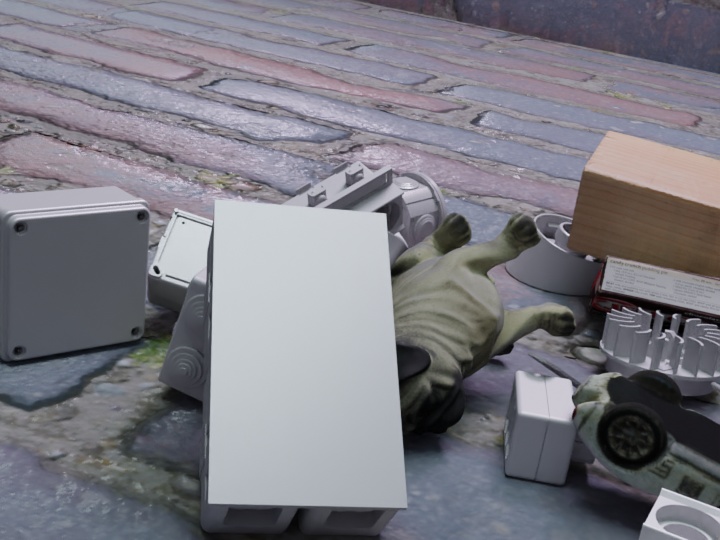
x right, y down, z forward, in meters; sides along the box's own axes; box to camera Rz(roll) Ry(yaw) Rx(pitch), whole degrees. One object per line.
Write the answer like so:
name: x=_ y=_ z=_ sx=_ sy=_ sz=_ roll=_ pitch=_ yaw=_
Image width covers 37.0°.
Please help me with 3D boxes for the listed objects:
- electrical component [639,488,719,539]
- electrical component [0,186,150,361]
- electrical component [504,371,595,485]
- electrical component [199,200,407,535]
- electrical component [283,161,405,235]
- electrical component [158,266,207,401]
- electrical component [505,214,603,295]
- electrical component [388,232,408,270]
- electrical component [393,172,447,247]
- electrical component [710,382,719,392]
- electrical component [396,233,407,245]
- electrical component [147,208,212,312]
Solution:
electrical component: x=0.203 y=0.169 z=0.552 sx=0.121 sy=0.063 sz=0.079 roll=18 pitch=23 yaw=23
electrical component: x=-0.211 y=0.000 z=0.769 sx=0.109 sy=0.108 sz=0.056 roll=-8 pitch=24 yaw=-38
electrical component: x=0.138 y=0.107 z=0.713 sx=0.077 sy=0.047 sz=0.065 roll=10 pitch=20 yaw=3
electrical component: x=-0.037 y=0.057 z=0.630 sx=0.105 sy=0.060 sz=0.186 roll=4 pitch=59 yaw=-12
electrical component: x=-0.029 y=-0.039 z=0.918 sx=0.121 sy=0.078 sz=0.063 roll=-32 pitch=54 yaw=-23
electrical component: x=-0.091 y=0.036 z=0.739 sx=0.048 sy=0.099 sz=0.099 roll=25 pitch=23 yaw=6
electrical component: x=0.202 y=-0.011 z=1.062 sx=0.099 sy=0.064 sz=0.099 roll=17 pitch=28 yaw=-9
electrical component: x=0.000 y=0.000 z=0.855 sx=0.043 sy=0.077 sz=0.079 roll=29 pitch=-11 yaw=13
electrical component: x=0.043 y=-0.054 z=1.058 sx=0.051 sy=0.080 sz=0.080 roll=-17 pitch=32 yaw=-38
electrical component: x=0.295 y=0.100 z=0.795 sx=0.083 sy=0.047 sz=0.076 roll=-5 pitch=25 yaw=-33
electrical component: x=0.014 y=-0.021 z=0.994 sx=0.055 sy=0.055 sz=0.047 roll=0 pitch=26 yaw=-22
electrical component: x=-0.110 y=0.005 z=0.830 sx=0.096 sy=0.061 sz=0.061 roll=18 pitch=63 yaw=-2
